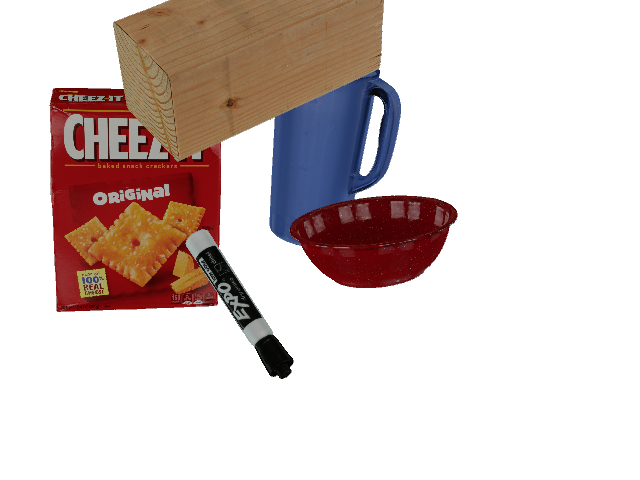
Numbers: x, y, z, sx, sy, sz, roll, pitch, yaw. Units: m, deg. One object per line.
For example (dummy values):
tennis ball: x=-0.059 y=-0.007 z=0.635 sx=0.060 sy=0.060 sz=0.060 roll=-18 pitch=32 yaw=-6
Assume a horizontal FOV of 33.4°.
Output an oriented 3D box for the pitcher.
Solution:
pitcher: x=0.007 y=-0.116 z=1.397 sx=0.144 sy=0.243 sz=0.149 roll=-1 pitch=23 yaw=-18

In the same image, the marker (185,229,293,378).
marker: x=-0.055 y=0.043 z=0.725 sx=0.020 sy=0.121 sz=0.020 roll=-29 pitch=-24 yaw=-15

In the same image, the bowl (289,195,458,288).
bowl: x=0.053 y=0.005 z=1.024 sx=0.162 sy=0.055 sz=0.162 roll=-7 pitch=17 yaw=2

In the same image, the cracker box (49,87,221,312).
cracker box: x=-0.181 y=-0.038 z=1.056 sx=0.164 sy=0.214 sz=0.072 roll=-1 pitch=21 yaw=-11

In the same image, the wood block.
wood block: x=-0.055 y=-0.161 z=0.890 sx=0.205 sy=0.091 sz=0.090 roll=-28 pitch=53 yaw=-24
